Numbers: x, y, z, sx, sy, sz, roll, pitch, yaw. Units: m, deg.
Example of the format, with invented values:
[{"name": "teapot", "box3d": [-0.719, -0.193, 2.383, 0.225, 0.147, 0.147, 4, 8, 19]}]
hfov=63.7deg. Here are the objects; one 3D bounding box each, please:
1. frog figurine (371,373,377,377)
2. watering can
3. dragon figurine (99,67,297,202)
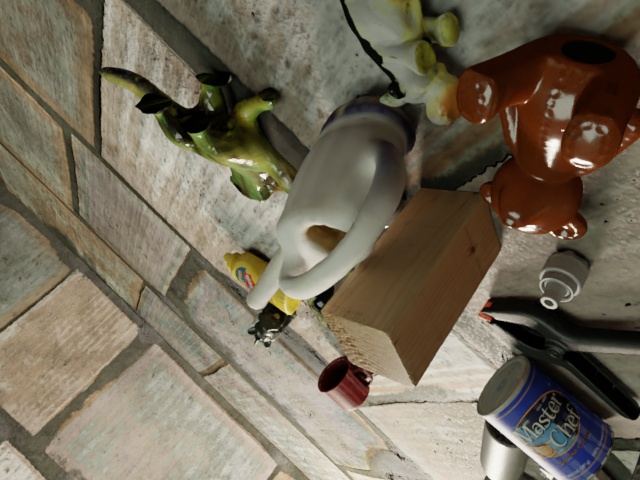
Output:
[{"name": "frog figurine", "box3d": [0.107, 0.115, 0.811, 0.134, 0.123, 0.162, 90, 163, -63]}, {"name": "watering can", "box3d": [0.002, -0.030, 0.597, 0.103, 0.228, 0.343, 30, 154, -15]}, {"name": "dragon figurine", "box3d": [-0.152, -0.135, 0.785, 0.414, 0.124, 0.237, 27, 155, 30]}]
